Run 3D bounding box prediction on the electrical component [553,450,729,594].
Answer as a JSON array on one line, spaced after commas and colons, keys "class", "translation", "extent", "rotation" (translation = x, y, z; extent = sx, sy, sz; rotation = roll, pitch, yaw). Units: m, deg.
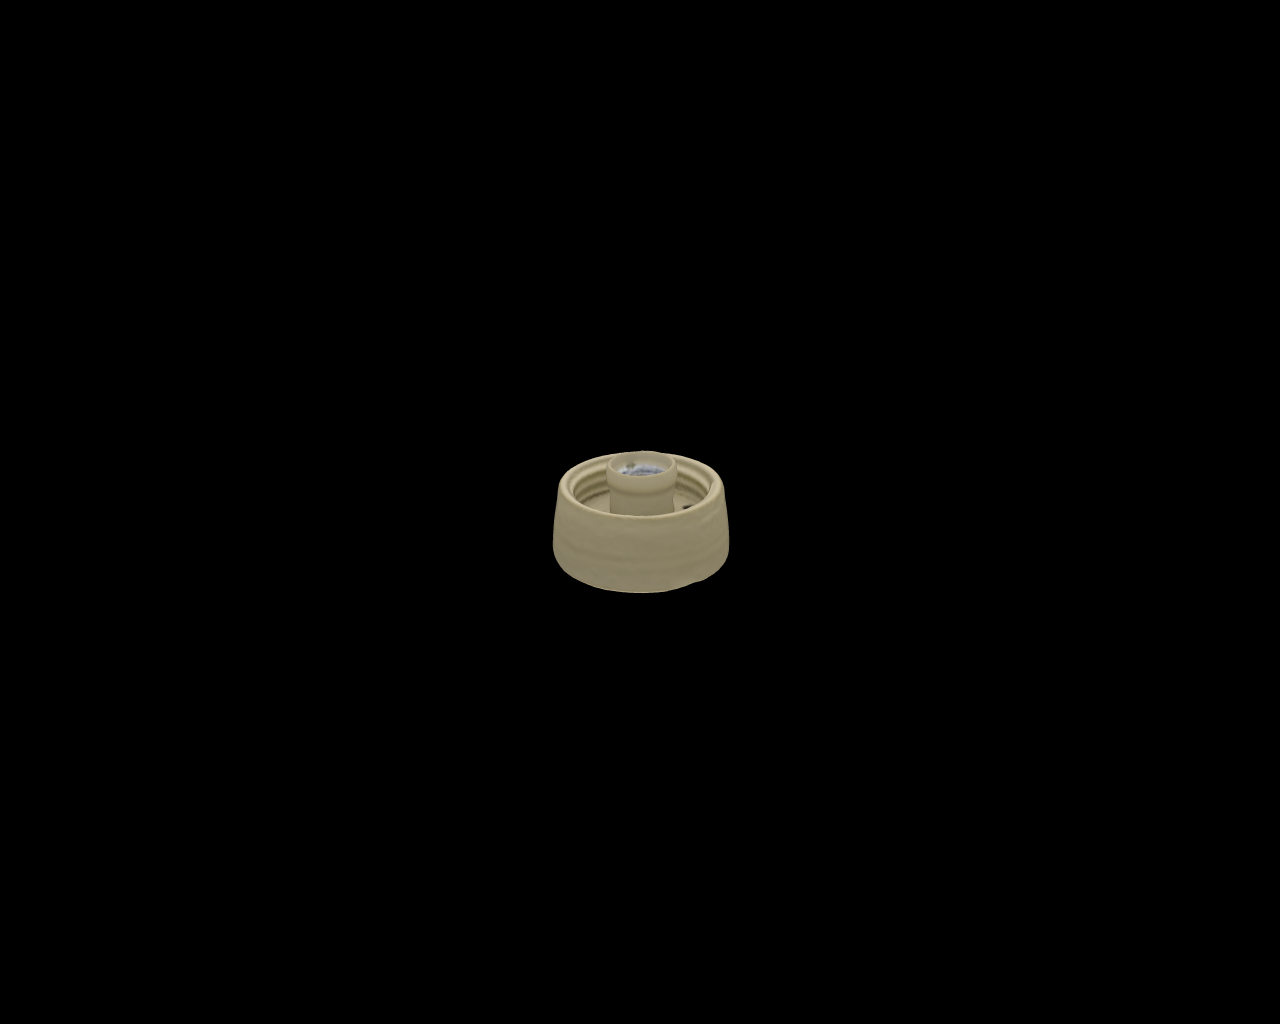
[{"class": "electrical component", "translation": [0.001, -0.003, 0.650], "extent": [0.108, 0.060, 0.108], "rotation": [0, 25, 0]}]
